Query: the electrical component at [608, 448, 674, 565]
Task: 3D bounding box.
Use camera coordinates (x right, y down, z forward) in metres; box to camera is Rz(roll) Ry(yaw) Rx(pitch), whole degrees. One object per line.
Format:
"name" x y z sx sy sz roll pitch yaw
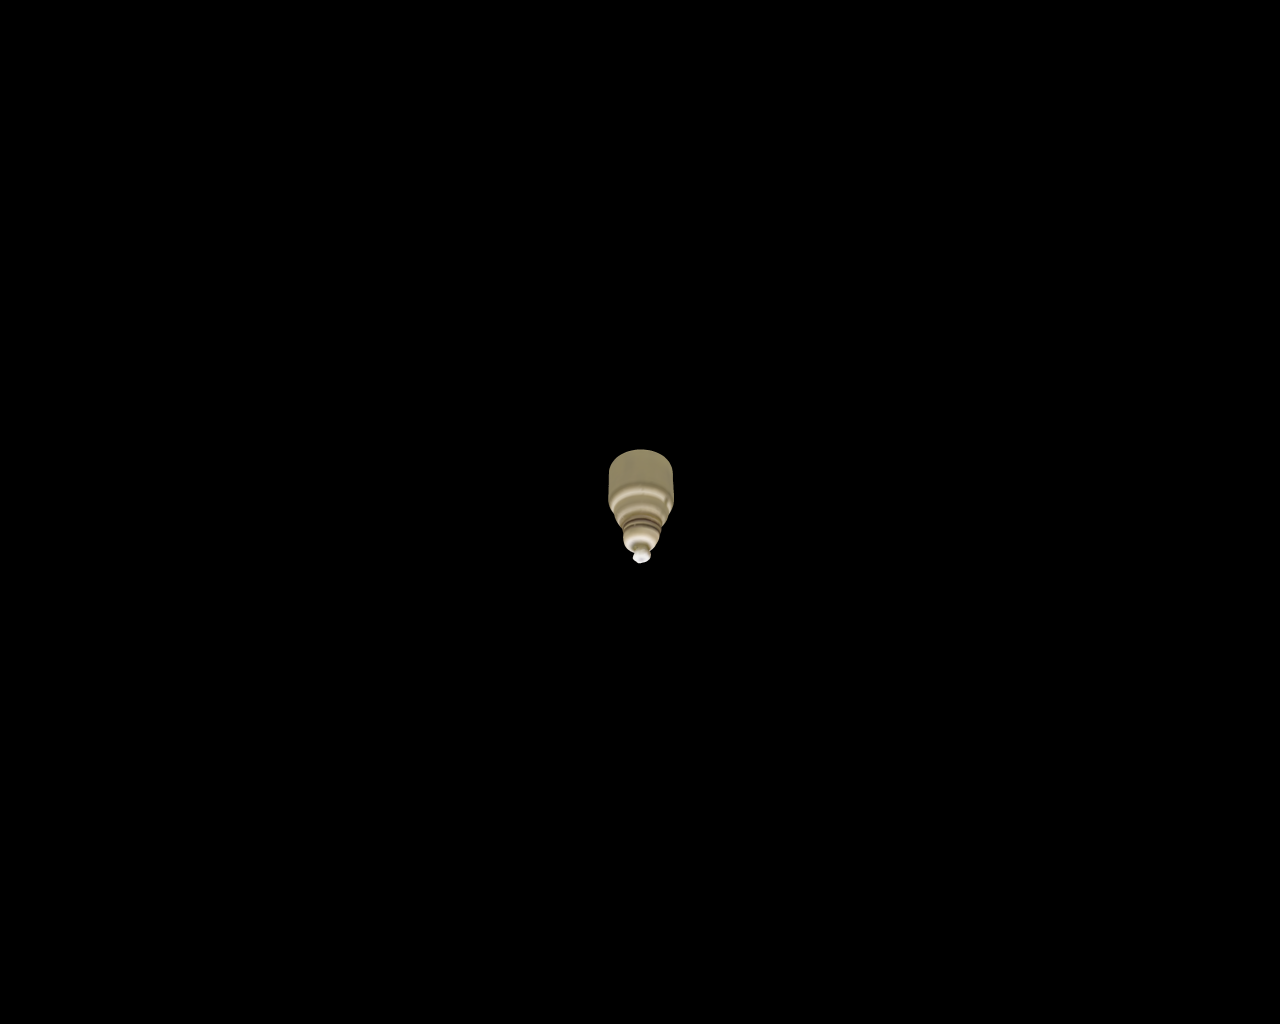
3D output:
"electrical component" 0.001 -0.003 0.650 0.040 0.078 0.040 0 -39 0
